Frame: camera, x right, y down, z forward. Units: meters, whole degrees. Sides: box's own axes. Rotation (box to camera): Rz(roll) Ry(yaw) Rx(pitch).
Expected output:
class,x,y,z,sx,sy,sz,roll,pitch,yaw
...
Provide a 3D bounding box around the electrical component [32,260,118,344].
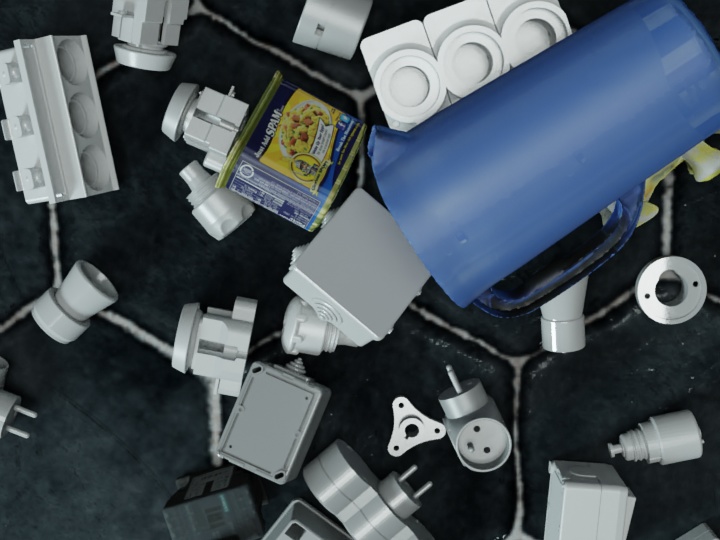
class,x,y,z,sx,sy,sz,roll,pitch,yaw
electrical component,-0.230,0.026,0.866,0.055,0.045,0.045,-43,96,6

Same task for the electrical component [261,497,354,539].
class,x,y,z,sx,sy,sz,roll,pitch,yaw
electrical component,-0.043,0.266,0.895,0.109,0.056,0.108,37,97,-5

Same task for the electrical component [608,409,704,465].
class,x,y,z,sx,sy,sz,roll,pitch,yaw
electrical component,0.243,0.140,0.882,0.078,0.040,0.040,-12,98,3

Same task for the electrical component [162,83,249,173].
class,x,y,z,sx,sy,sz,roll,pitch,yaw
electrical component,-0.121,-0.116,0.842,0.055,0.048,0.066,23,82,-3

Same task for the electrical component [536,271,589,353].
class,x,y,z,sx,sy,sz,roll,pitch,yaw
electrical component,0.163,0.034,0.867,0.044,0.044,0.065,-5,103,1

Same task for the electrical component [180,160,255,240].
class,x,y,z,sx,sy,sz,roll,pitch,yaw
electrical component,-0.117,-0.058,0.853,0.043,0.043,0.062,-40,95,6

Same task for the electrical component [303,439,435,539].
class,x,y,z,sx,sy,sz,roll,pitch,yaw
electrical component,0.025,0.191,0.885,0.074,0.052,0.138,-41,96,6

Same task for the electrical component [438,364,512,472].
class,x,y,z,sx,sy,sz,roll,pitch,yaw
electrical component,0.087,0.113,0.860,0.044,0.077,0.079,-25,97,4

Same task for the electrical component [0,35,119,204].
class,x,y,z,sx,sy,sz,roll,pitch,yaw
electrical component,-0.237,-0.115,0.834,0.063,0.079,0.121,-7,99,24

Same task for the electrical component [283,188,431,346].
class,x,y,z,sx,sy,sz,roll,pitch,yaw
electrical component,0.000,0.000,0.842,0.100,0.048,0.099,40,67,-5

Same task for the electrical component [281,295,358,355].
class,x,y,z,sx,sy,sz,roll,pitch,yaw
electrical component,-0.031,0.048,0.869,0.062,0.048,0.048,11,99,-8

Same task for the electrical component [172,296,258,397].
class,x,y,z,sx,sy,sz,roll,pitch,yaw
electrical component,-0.118,0.058,0.864,0.057,0.058,0.078,11,98,-4

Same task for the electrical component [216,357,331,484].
class,x,y,z,sx,sy,sz,roll,pitch,yaw
electrical component,-0.065,0.116,0.867,0.062,0.061,0.096,22,88,10

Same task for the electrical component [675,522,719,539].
class,x,y,z,sx,sy,sz,roll,pitch,yaw
electrical component,0.296,0.265,0.882,0.047,0.075,0.083,-34,97,5

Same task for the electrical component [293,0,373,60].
class,x,y,z,sx,sy,sz,roll,pitch,yaw
electrical component,-0.020,-0.193,0.827,0.047,0.055,0.055,20,98,-7

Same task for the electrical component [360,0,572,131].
class,x,y,z,sx,sy,sz,roll,pitch,yaw
electrical component,0.084,-0.158,0.827,0.150,0.061,0.089,-20,98,3

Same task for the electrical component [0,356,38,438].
class,x,y,z,sx,sy,sz,roll,pitch,yaw
electrical component,-0.305,0.113,0.880,0.079,0.044,0.077,22,98,-3

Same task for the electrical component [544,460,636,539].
class,x,y,z,sx,sy,sz,roll,pitch,yaw
electrical component,0.186,0.211,0.882,0.061,0.061,0.096,4,99,0

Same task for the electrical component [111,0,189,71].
class,x,y,z,sx,sy,sz,roll,pitch,yaw
electrical component,-0.164,-0.185,0.829,0.048,0.066,0.055,22,110,32
